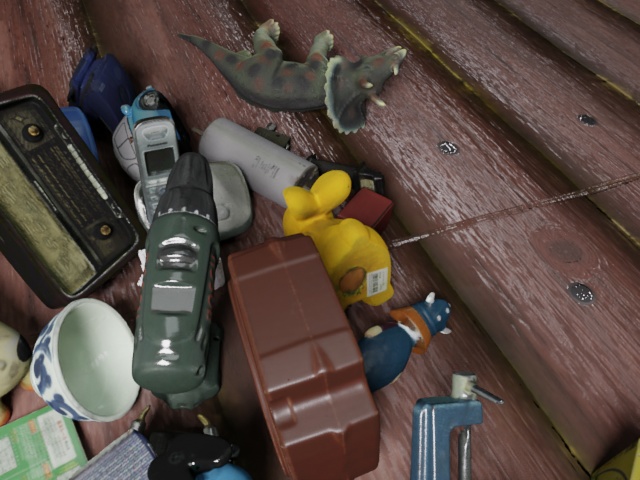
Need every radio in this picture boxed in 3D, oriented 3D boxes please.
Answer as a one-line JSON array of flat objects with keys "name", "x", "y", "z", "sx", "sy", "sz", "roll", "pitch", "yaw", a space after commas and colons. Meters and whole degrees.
[{"name": "radio", "x": -0.308, "y": -0.048, "z": 0.603, "sx": 0.073, "sy": 0.229, "sz": 0.131, "roll": -13, "pitch": 24, "yaw": 44}]

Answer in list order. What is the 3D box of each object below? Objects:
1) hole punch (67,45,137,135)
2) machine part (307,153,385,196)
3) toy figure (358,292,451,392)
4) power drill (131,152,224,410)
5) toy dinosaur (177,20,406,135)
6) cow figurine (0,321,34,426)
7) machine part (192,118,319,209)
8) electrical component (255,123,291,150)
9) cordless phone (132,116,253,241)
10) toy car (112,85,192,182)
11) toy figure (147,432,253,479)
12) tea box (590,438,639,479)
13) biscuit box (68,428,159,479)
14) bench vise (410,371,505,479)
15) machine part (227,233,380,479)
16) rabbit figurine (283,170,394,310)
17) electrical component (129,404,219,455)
[{"name": "hole punch", "x": -0.329, "y": -0.215, "z": 0.824, "sx": 0.092, "sy": 0.115, "sz": 0.142, "roll": 12, "pitch": 46, "yaw": -10}, {"name": "machine part", "x": 0.036, "y": -0.093, "z": 0.797, "sx": 0.139, "sy": 0.084, "sz": 0.039, "roll": 20, "pitch": 70, "yaw": 25}, {"name": "toy figure", "x": 0.090, "y": 0.112, "z": 0.614, "sx": 0.154, "sy": 0.064, "sz": 0.058, "roll": -32, "pitch": 43, "yaw": -32}, {"name": "power drill", "x": -0.130, "y": 0.058, "z": 0.534, "sx": 0.086, "sy": 0.207, "sz": 0.232, "roll": 6, "pitch": 49, "yaw": -13}, {"name": "toy dinosaur", "x": -0.062, "y": -0.278, "z": 0.927, "sx": 0.405, "sy": 0.131, "sz": 0.192, "roll": 3, "pitch": 46, "yaw": 2}, {"name": "cow figurine", "x": -0.368, "y": 0.083, "z": 0.524, "sx": 0.195, "sy": 0.127, "sz": 0.085, "roll": 31, "pitch": 47, "yaw": 16}, {"name": "machine part", "x": -0.090, "y": -0.111, "z": 0.784, "sx": 0.243, "sy": 0.079, "sz": 0.079, "roll": 31, "pitch": 50, "yaw": 18}, {"name": "electrical component", "x": -0.079, "y": -0.155, "z": 0.866, "sx": 0.063, "sy": 0.021, "sz": 0.094, "roll": 18, "pitch": 46, "yaw": 7}, {"name": "cordless phone", "x": -0.161, "y": -0.081, "z": 0.672, "sx": 0.146, "sy": 0.184, "sz": 0.089, "roll": -16, "pitch": 47, "yaw": -22}, {"name": "toy car", "x": -0.241, "y": -0.132, "z": 0.775, "sx": 0.103, "sy": 0.109, "sz": 0.162, "roll": -24, "pitch": 63, "yaw": 1}, {"name": "toy figure", "x": -0.085, "y": 0.218, "z": 0.407, "sx": 0.082, "sy": 0.179, "sz": 0.089, "roll": -22, "pitch": 33, "yaw": -23}, {"name": "tea box", "x": 0.343, "y": 0.268, "z": 0.485, "sx": 0.170, "sy": 0.098, "sz": 0.068, "roll": 28, "pitch": 48, "yaw": 18}, {"name": "biscuit box", "x": -0.210, "y": 0.240, "z": 0.418, "sx": 0.203, "sy": 0.059, "sz": 0.063, "roll": -36, "pitch": 72, "yaw": -23}, {"name": "bench vise", "x": 0.094, "y": 0.228, "z": 0.429, "sx": 0.224, "sy": 0.129, "sz": 0.240, "roll": 3, "pitch": 86, "yaw": -17}, {"name": "machine part", "x": -0.019, "y": 0.112, "z": 0.498, "sx": 0.087, "sy": 0.201, "sz": 0.201, "roll": -16, "pitch": 51, "yaw": -9}, {"name": "rabbit figurine", "x": -0.001, "y": -0.002, "z": 0.666, "sx": 0.122, "sy": 0.162, "sz": 0.173, "roll": -24, "pitch": 36, "yaw": -13}, {"name": "electrical component", "x": -0.141, "y": 0.202, "z": 0.503, "sx": 0.102, "sy": 0.045, "sz": 0.078, "roll": 10, "pitch": 45, "yaw": 0}]
